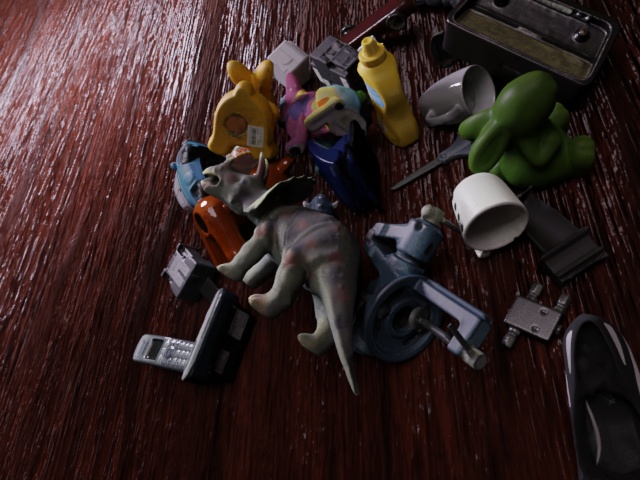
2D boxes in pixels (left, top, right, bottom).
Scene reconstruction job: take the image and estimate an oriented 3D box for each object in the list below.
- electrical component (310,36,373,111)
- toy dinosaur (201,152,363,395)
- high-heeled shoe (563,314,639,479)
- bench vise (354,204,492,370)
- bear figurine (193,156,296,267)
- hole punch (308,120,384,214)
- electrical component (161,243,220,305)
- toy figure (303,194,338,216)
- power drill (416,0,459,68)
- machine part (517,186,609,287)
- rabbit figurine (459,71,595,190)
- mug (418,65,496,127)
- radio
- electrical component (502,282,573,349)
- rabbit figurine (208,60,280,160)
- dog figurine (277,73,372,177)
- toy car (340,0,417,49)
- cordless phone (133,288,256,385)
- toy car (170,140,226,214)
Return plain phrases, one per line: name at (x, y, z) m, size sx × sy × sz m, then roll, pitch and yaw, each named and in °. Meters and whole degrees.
electrical component at (0.043, -0.304, 0.981) m, size 0.058 × 0.114 × 0.134 m, roll -44°, pitch 51°, yaw -5°
toy dinosaur at (-0.020, 0.018, 0.731) m, size 0.405 × 0.131 × 0.192 m, roll 36°, pitch 90°, yaw 39°
high-heeled shoe at (0.279, 0.197, 0.506) m, size 0.086 × 0.145 × 0.249 m, roll -12°, pitch 53°, yaw 23°
bench vise at (0.131, 0.072, 0.672) m, size 0.223 × 0.128 × 0.241 m, roll -52°, pitch 33°, yaw -1°
bear figurine at (-0.114, -0.053, 0.922) m, size 0.196 × 0.132 × 0.120 m, roll -31°, pitch 6°, yaw -30°
hole punch at (0.039, -0.110, 0.851) m, size 0.092 × 0.142 × 0.116 m, roll -18°, pitch 39°, yaw 16°
electrical component at (-0.215, 0.067, 0.913) m, size 0.074 × 0.047 × 0.119 m, roll -56°, pitch 48°, yaw 12°
toy figure at (-0.003, -0.003, 0.848) m, size 0.058 × 0.064 × 0.154 m, roll 130°, pitch 152°, yaw -48°
power drill at (0.248, -0.410, 0.970) m, size 0.232 × 0.085 × 0.207 m, roll -2°, pitch 52°, yaw 27°
machine part at (0.297, -0.008, 0.701) m, size 0.084 × 0.039 × 0.139 m, roll -36°, pitch 51°, yaw 10°
rabbit figurine at (0.270, -0.154, 0.722) m, size 0.159 × 0.170 × 0.121 m, roll -17°, pitch 53°, yaw 17°
mug at (0.205, -0.213, 0.851) m, size 0.109 × 0.080 × 0.107 m, roll -53°, pitch 25°, yaw -22°
radio at (0.316, -0.305, 0.811) m, size 0.230 × 0.073 × 0.131 m, roll 33°, pitch 77°, yaw 14°
electrical component at (0.264, 0.099, 0.658) m, size 0.063 × 0.021 × 0.094 m, roll 25°, pitch 74°, yaw 37°
rabbit figurine at (-0.125, -0.233, 0.950) m, size 0.122 × 0.162 × 0.173 m, roll 1°, pitch 23°, yaw 12°
dog figurine at (-0.004, -0.236, 0.958) m, size 0.191 × 0.108 × 0.219 m, roll -42°, pitch 40°, yaw 32°
toy car at (0.102, -0.404, 1.035) m, size 0.202 × 0.053 × 0.089 m, roll -23°, pitch 49°, yaw 45°
cordless phone at (-0.208, 0.147, 0.848) m, size 0.184 × 0.088 × 0.146 m, roll 1°, pitch 61°, yaw 34°
toy car at (-0.222, -0.100, 1.013) m, size 0.103 × 0.109 × 0.162 m, roll -39°, pitch 58°, yaw 31°
